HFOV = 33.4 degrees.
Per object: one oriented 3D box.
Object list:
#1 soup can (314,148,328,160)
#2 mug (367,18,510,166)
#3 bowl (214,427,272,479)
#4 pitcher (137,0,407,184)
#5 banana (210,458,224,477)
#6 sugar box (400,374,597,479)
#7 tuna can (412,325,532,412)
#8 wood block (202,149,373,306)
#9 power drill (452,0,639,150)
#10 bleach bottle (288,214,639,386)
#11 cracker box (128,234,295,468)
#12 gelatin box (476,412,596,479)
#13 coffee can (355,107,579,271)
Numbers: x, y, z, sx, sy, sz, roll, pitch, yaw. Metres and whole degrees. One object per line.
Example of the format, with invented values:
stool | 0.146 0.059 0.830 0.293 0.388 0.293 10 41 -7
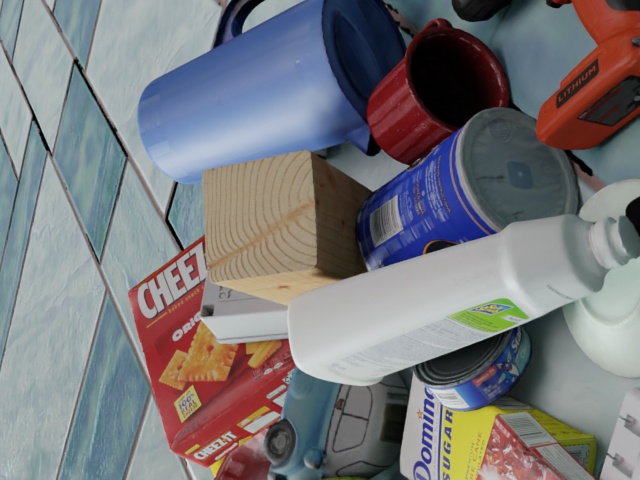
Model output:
soup can | -0.021 -0.133 1.058 0.069 0.068 0.102 12 97 60
mug | 0.089 -0.120 0.848 0.082 0.093 0.117 141 132 -59
bowl | -0.063 0.266 1.069 0.162 0.055 0.162 -53 20 29
pitcher | -0.049 -0.141 0.963 0.243 0.145 0.149 -15 39 35
banana | -0.092 0.289 1.167 0.070 0.037 0.198 -56 41 39
sugar box | 0.125 0.161 0.791 0.176 0.048 0.093 19 103 58
tuna can | 0.113 0.085 0.789 0.086 0.033 0.086 -32 27 18
wood block | -0.005 0.002 0.866 0.091 0.205 0.090 -8 77 21
power drill | 0.166 -0.160 0.742 0.185 0.057 0.187 -44 50 50
bleach bottle | 0.099 0.038 0.721 0.251 0.102 0.068 -22 65 37
cracker box | -0.099 0.097 1.095 0.164 0.072 0.214 -35 50 13
gelatin box | 0.137 0.165 0.686 0.089 0.030 0.073 47 131 54
coffee can | 0.105 -0.021 0.789 0.141 0.102 0.103 -36 56 54
